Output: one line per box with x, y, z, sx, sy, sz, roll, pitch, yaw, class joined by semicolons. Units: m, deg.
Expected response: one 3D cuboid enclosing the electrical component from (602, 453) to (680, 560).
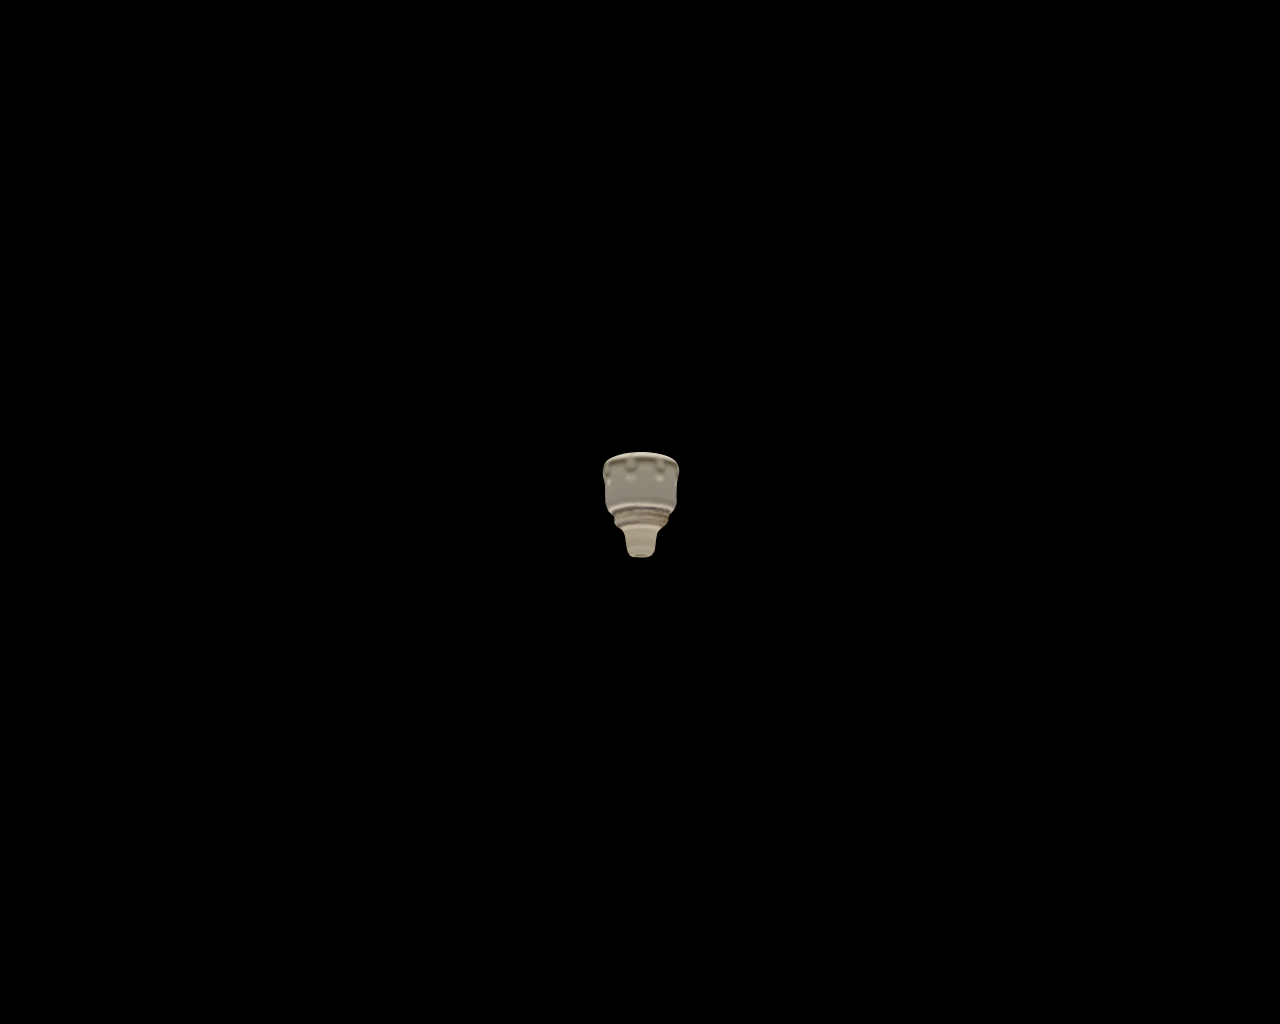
0.001;-0.003;0.650;0.048;0.062;0.048;0;-12;0;electrical component
